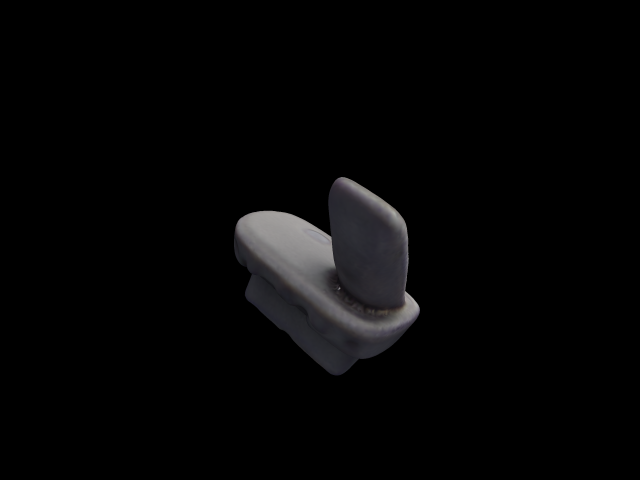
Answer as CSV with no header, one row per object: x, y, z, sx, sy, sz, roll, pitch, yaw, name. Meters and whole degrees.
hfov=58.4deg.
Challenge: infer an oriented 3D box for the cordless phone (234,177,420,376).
0.004,0.001,0.400,0.147,0.185,0.094,33,62,21,cordless phone
